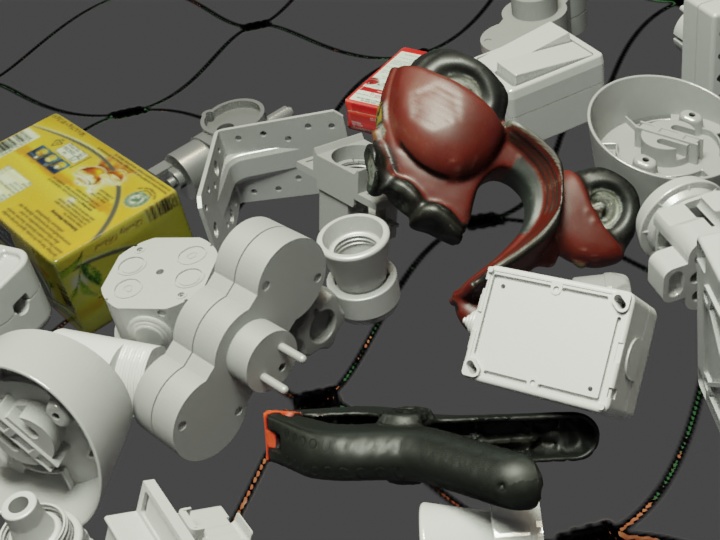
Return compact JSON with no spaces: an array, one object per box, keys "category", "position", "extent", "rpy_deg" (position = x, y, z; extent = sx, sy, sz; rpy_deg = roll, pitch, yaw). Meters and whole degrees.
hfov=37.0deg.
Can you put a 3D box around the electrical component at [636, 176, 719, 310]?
[{"category":"electrical component","position":[0.199,-0.019,0.631],"extent":[0.078,0.058,0.057],"rpy_deg":[-18,42,-8]}]

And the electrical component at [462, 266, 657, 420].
[{"category":"electrical component","position":[0.102,0.038,0.572],"extent":[0.096,0.061,0.061],"rpy_deg":[12,84,31]}]

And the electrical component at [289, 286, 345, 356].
[{"category":"electrical component","position":[-0.044,0.023,0.653],"extent":[0.062,0.043,0.043],"rpy_deg":[25,52,38]}]

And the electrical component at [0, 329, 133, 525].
[{"category":"electrical component","position":[-0.172,0.083,0.573],"extent":[0.099,0.099,0.064],"rpy_deg":[1,34,15]}]

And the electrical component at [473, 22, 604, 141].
[{"category":"electrical component","position":[0.123,-0.133,0.786],"extent":[0.096,0.061,0.061],"rpy_deg":[-23,40,-14]}]

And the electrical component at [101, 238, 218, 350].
[{"category":"electrical component","position":[-0.118,0.020,0.669],"extent":[0.080,0.051,0.080],"rpy_deg":[-7,39,6]}]

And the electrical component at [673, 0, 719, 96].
[{"category":"electrical component","position":[0.252,-0.167,0.775],"extent":[0.047,0.083,0.075],"rpy_deg":[-19,39,-9]}]

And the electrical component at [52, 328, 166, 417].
[{"category":"electrical component","position":[-0.145,0.061,0.632],"extent":[0.081,0.043,0.043],"rpy_deg":[8,43,23]}]

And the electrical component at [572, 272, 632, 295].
[{"category":"electrical component","position":[0.125,0.021,0.619],"extent":[0.061,0.035,0.035],"rpy_deg":[-6,39,11]}]

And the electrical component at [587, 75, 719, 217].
[{"category":"electrical component","position":[0.198,-0.078,0.696],"extent":[0.099,0.064,0.099],"rpy_deg":[-7,39,6]}]

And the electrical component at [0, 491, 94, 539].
[{"category":"electrical component","position":[-0.157,0.135,0.530],"extent":[0.048,0.062,0.048],"rpy_deg":[-7,39,6]}]

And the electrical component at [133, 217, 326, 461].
[{"category":"electrical component","position":[-0.060,0.043,0.590],"extent":[0.074,0.052,0.138],"rpy_deg":[26,83,37]}]

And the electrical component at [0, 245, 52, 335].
[{"category":"electrical component","position":[-0.252,0.019,0.698],"extent":[0.095,0.059,0.053],"rpy_deg":[11,44,26]}]

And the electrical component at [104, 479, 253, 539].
[{"category":"electrical component","position":[-0.064,0.158,0.472],"extent":[0.063,0.078,0.121],"rpy_deg":[-2,29,-37]}]

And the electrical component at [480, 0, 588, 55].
[{"category":"electrical component","position":[0.140,-0.206,0.860],"extent":[0.052,0.073,0.138],"rpy_deg":[13,45,28]}]

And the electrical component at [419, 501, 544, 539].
[{"category":"electrical component","position":[0.057,0.128,0.498],"extent":[0.055,0.045,0.045],"rpy_deg":[-6,39,7]}]

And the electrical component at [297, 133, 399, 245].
[{"category":"electrical component","position":[-0.001,-0.050,0.713],"extent":[0.042,0.063,0.081],"rpy_deg":[-21,38,-35]}]

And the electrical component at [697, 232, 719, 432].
[{"category":"electrical component","position":[0.201,0.049,0.507],"extent":[0.056,0.108,0.108],"rpy_deg":[-12,39,5]}]

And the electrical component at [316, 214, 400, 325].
[{"category":"electrical component","position":[0.000,0.000,0.660],"extent":[0.045,0.055,0.045],"rpy_deg":[-7,39,6]}]
